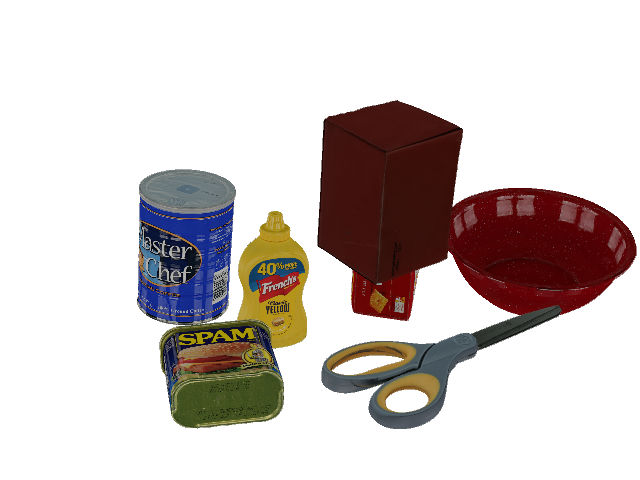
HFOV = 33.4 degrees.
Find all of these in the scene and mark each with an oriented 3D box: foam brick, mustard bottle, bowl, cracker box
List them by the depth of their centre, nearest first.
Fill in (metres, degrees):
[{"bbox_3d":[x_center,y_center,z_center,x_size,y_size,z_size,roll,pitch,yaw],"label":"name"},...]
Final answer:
[{"bbox_3d":[0.035,-0.026,0.555,0.052,0.078,0.051,-18,36,-33],"label":"foam brick"},{"bbox_3d":[0.181,0.017,0.906,0.162,0.055,0.162,1,33,-1],"label":"bowl"},{"bbox_3d":[0.084,-0.030,1.225,0.072,0.164,0.213,6,23,8],"label":"cracker box"},{"bbox_3d":[-0.064,0.052,1.452,0.096,0.192,0.058,-5,24,-17],"label":"mustard bottle"}]

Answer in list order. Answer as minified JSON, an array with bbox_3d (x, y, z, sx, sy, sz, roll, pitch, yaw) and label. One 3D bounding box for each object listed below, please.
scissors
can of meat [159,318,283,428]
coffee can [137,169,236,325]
[{"bbox_3d":[0.101,0.087,0.752,0.201,0.016,0.096,-8,32,-15],"label":"scissors"},{"bbox_3d":[-0.086,0.117,0.933,0.102,0.057,0.084,-5,27,-11],"label":"can of meat"},{"bbox_3d":[-0.147,0.006,1.162,0.103,0.140,0.103,5,26,-2],"label":"coffee can"}]
